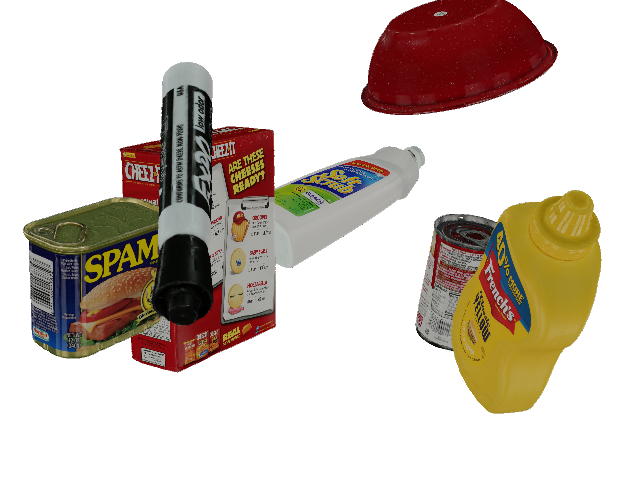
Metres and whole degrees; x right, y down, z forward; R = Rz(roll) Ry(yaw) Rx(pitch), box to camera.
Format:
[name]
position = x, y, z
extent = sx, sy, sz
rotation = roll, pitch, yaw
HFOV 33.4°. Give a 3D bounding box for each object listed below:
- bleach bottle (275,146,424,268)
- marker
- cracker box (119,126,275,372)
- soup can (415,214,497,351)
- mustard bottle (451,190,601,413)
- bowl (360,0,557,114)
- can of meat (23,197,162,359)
[bleach bottle]
position = 0.025, -0.057, 1.296
extent = 0.250, 0.068, 0.103
rotation = -30, 44, -32
[marker]
position = -0.046, -0.019, 0.363
extent = 0.020, 0.020, 0.121
rotation = 0, 44, -6
[cracker box]
position = -0.118, 0.003, 1.062
extent = 0.072, 0.214, 0.163
rotation = 8, 17, 33
[soup can]
position = 0.123, 0.037, 0.921
extent = 0.068, 0.102, 0.068
rotation = 7, 24, -3
[mustard bottle]
position = 0.137, 0.031, 0.697
extent = 0.058, 0.096, 0.192
rotation = -2, -34, -12
[bowl]
position = 0.104, -0.157, 0.857
extent = 0.162, 0.055, 0.162
rotation = -14, 24, 6
[can of meat]
position = -0.154, 0.025, 0.742
extent = 0.058, 0.084, 0.101
rotation = 20, 26, 32
